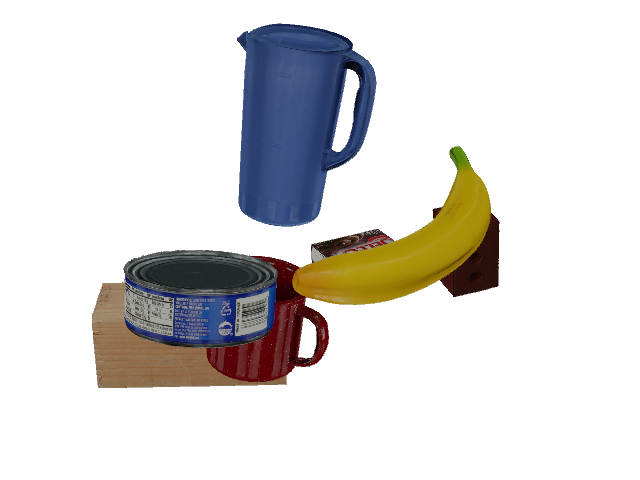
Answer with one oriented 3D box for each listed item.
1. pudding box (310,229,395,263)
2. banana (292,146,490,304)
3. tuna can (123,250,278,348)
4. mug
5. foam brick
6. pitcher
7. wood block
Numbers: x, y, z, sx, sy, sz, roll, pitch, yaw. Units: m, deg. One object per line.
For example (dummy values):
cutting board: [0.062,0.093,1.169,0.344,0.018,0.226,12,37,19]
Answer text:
pudding box: [0.056,0.025,1.491,0.113,0.039,0.090,-15,27,-23]
banana: [0.065,0.002,0.748,0.070,0.037,0.197,34,48,22]
tuna can: [-0.067,0.032,0.600,0.086,0.034,0.086,3,13,-1]
mug: [-0.046,0.072,0.922,0.117,0.081,0.093,17,26,21]
foam brick: [0.148,0.007,1.084,0.053,0.078,0.051,-12,29,-12]
pitcher: [-0.030,-0.143,1.348,0.144,0.243,0.149,-3,26,-23]
wood block: [-0.141,0.103,1.183,0.206,0.091,0.090,0,24,-2]
